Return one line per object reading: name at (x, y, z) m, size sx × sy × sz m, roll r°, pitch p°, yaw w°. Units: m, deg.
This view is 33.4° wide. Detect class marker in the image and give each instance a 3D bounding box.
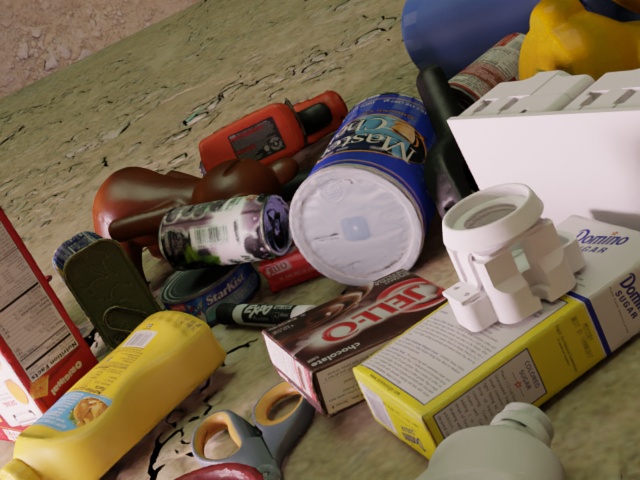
marker at (-0.044, 0.059, 0.837) m, size 0.121 × 0.020 × 0.020 m, roll -2°, pitch 33°, yaw 50°

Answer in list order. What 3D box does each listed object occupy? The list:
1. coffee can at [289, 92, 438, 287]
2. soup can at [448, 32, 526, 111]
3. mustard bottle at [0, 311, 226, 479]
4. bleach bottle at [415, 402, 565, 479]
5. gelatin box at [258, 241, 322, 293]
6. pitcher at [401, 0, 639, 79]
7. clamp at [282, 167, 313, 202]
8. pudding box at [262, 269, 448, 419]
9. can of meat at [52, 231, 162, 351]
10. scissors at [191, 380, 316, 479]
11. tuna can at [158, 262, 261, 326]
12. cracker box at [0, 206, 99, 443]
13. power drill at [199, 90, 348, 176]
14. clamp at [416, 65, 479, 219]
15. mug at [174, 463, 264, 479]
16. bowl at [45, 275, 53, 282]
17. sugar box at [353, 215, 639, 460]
coffee can at (0.045, -0.043, 0.841) m, size 0.103 × 0.103 × 0.140 m, roll -18°, pitch 23°, yaw 27°
soup can at (0.157, -0.134, 0.958) m, size 0.102 × 0.068 × 0.069 m, roll -39°, pitch 23°, yaw -26°
mustard bottle at (-0.159, 0.129, 0.768) m, size 0.096 × 0.058 × 0.191 m, roll -4°, pitch 32°, yaw 50°
bleach bottle at (0.032, 0.158, 0.450) m, size 0.103 × 0.068 × 0.250 m, roll -10°, pitch 25°, yaw 42°
gelatin box at (-0.006, 0.001, 0.908) m, size 0.073 × 0.030 × 0.089 m, roll -20°, pitch 22°, yaw 25°
pitcher at (0.207, -0.238, 1.069) m, size 0.243 × 0.149 × 0.145 m, roll -9°, pitch 62°, yaw 49°
clamp at (0.050, -0.077, 1.009) m, size 0.164 × 0.036 × 0.210 m, roll -38°, pitch 25°, yaw -24°
pudding box at (0.031, 0.063, 0.683) m, size 0.113 × 0.039 × 0.090 m, roll -25°, pitch 19°, yaw -16°
can of meat at (-0.192, 0.044, 0.952) m, size 0.057 × 0.102 × 0.084 m, roll -34°, pitch 19°, yaw -15°
scissors at (-0.019, 0.131, 0.642) m, size 0.096 × 0.016 × 0.202 m, roll -36°, pitch 22°, yaw -18°
tuna can at (-0.095, 0.041, 0.925) m, size 0.086 × 0.033 × 0.086 m, roll -25°, pitch 21°, yaw 10°
cracker box at (-0.270, 0.061, 0.852) m, size 0.164 × 0.213 × 0.072 m, roll -4°, pitch 31°, yaw 48°
power drill at (-0.067, -0.103, 1.136) m, size 0.184 × 0.057 × 0.187 m, roll -26°, pitch 6°, yaw 14°
clamp at (0.127, -0.057, 0.817) m, size 0.039 × 0.120 × 0.171 m, roll 123°, pitch 160°, yaw -44°
mug at (-0.056, 0.173, 0.498) m, size 0.117 × 0.081 × 0.093 m, roll -37°, pitch 22°, yaw -20°
bowl at (-0.311, 0.099, 1.019) m, size 0.162 × 0.055 × 0.162 m, roll -30°, pitch 10°, yaw 6°
sugar box at (0.113, 0.054, 0.612) m, size 0.176 × 0.048 × 0.093 m, roll -31°, pitch 21°, yaw -15°
